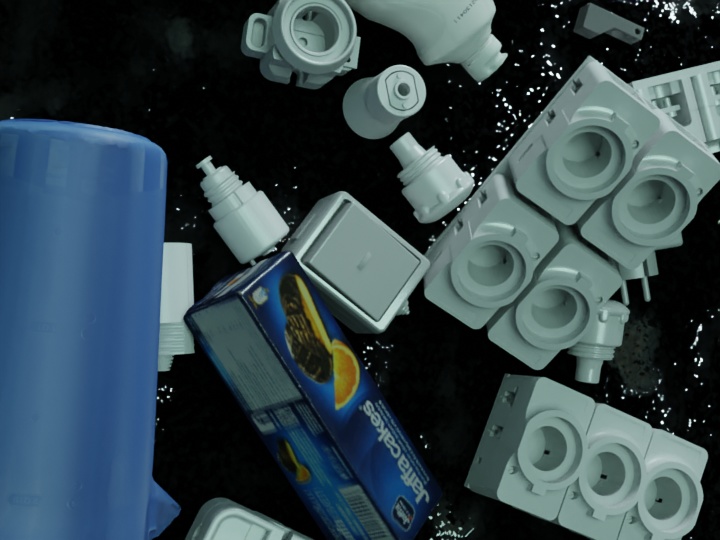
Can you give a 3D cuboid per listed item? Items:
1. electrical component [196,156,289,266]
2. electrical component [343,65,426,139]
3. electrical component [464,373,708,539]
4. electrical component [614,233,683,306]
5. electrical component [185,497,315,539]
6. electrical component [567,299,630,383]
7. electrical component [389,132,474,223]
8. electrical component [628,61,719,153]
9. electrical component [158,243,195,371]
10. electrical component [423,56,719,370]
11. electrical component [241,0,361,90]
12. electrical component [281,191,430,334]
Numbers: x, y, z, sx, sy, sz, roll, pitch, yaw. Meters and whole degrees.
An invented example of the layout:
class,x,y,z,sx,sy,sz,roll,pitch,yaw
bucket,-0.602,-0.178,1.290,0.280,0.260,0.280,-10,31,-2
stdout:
class,x,y,z,sx,sy,sz,roll,pitch,yaw
electrical component,-0.081,-0.040,0.712,0.040,0.040,0.078,-38,98,-17
electrical component,0.019,-0.117,0.736,0.044,0.065,0.044,1,87,-18
electrical component,0.165,0.144,0.773,0.150,0.062,0.089,25,80,-16
electrical component,0.200,-0.013,0.801,0.066,0.047,0.076,-9,90,-19
electrical component,-0.065,0.189,0.695,0.095,0.059,0.053,29,79,-15
electrical component,0.171,0.051,0.790,0.048,0.048,0.062,6,93,-18
electrical component,0.046,-0.067,0.755,0.048,0.048,0.062,-39,93,-16
electrical component,0.248,-0.115,0.800,0.150,0.089,0.061,-16,92,-19
electrical component,-0.128,0.024,0.691,0.043,0.043,0.081,-2,88,-19
electrical component,0.138,-0.032,0.724,0.105,0.060,0.186,33,112,-14
electrical component,-0.035,-0.156,0.725,0.078,0.057,0.058,9,84,-18
electrical component,0.000,0.000,0.726,0.096,0.061,0.061,39,76,-13
